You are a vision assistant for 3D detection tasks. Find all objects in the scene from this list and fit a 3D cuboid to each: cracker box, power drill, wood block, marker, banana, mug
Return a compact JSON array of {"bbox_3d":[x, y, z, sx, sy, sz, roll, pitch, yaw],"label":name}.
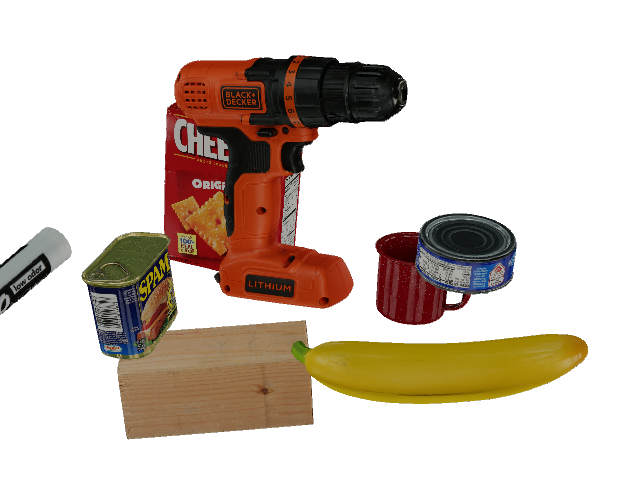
[{"bbox_3d":[-0.114,-0.064,1.359,0.164,0.214,0.072,13,29,15],"label":"cracker box"},{"bbox_3d":[-0.018,-0.046,0.805,0.185,0.188,0.057,6,20,28],"label":"power drill"},{"bbox_3d":[-0.115,0.155,1.192,0.206,0.091,0.090,-4,23,-2],"label":"wood block"},{"bbox_3d":[-0.161,0.034,0.489,0.020,0.020,0.121,0,34,39],"label":"marker"},{"bbox_3d":[0.075,0.078,0.688,0.198,0.037,0.069,1,26,6],"label":"banana"},{"bbox_3d":[0.118,0.047,1.233,0.117,0.081,0.093,12,25,19],"label":"mug"}]

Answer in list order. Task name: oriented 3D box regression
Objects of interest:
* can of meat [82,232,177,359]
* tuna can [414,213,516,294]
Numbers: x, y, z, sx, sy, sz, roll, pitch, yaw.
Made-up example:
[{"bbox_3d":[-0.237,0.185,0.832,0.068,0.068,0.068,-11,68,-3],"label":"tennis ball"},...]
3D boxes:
[{"bbox_3d":[-0.176,0.052,1.007,0.057,0.084,0.102,3,27,15],"label":"can of meat"},{"bbox_3d":[0.126,0.010,0.924,0.086,0.034,0.086,2,29,-1],"label":"tuna can"}]
